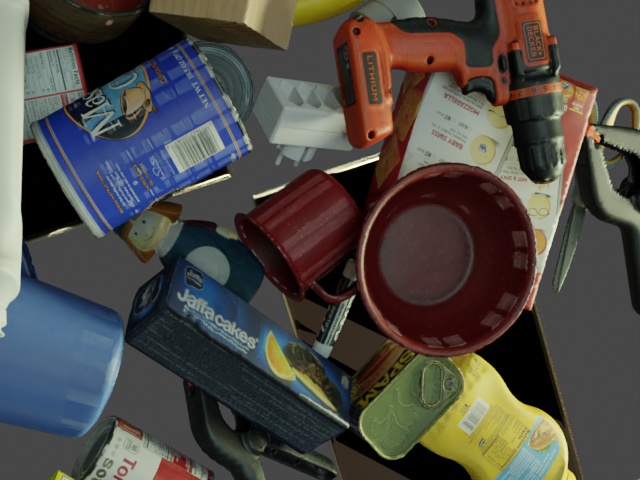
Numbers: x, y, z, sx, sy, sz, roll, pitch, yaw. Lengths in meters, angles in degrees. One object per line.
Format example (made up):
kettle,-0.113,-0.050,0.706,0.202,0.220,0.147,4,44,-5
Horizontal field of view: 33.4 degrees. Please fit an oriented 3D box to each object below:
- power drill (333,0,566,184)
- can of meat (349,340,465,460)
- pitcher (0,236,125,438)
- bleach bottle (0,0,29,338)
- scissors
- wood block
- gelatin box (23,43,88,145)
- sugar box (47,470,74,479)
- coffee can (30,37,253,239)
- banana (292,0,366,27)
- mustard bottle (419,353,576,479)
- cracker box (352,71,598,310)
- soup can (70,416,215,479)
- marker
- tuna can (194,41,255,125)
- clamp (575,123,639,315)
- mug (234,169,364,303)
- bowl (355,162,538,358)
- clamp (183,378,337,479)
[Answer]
power drill,0.112,-0.127,0.892,0.187,0.057,0.184,-10,90,-14
can of meat,0.067,0.138,0.952,0.102,0.084,0.057,-45,105,-10
pitcher,-0.278,0.059,0.822,0.242,0.145,0.149,21,110,-21
bleach bottle,-0.241,-0.055,0.760,0.068,0.103,0.251,1,69,-23
scissors,0.242,-0.059,1.031,0.096,0.016,0.201,33,83,-15
wood block,-0.061,-0.269,0.866,0.090,0.090,0.206,12,90,22
gelatin box,-0.234,-0.116,0.869,0.089,0.030,0.073,-14,96,-16
sugar box,-0.167,0.263,0.881,0.176,0.093,0.048,35,42,-14
coffee can,-0.138,-0.079,0.831,0.140,0.103,0.103,-30,102,-5
banana,0.020,-0.238,0.941,0.197,0.037,0.069,-43,82,-13
mustard bottle,0.175,0.194,1.003,0.191,0.058,0.096,40,80,-16
cracker box,0.138,-0.062,0.969,0.164,0.072,0.214,17,89,-16
soup can,-0.149,0.200,0.896,0.102,0.069,0.068,34,83,-16
marker,0.011,0.075,0.953,0.020,0.020,0.121,19,100,-18
tuna can,-0.099,-0.126,0.908,0.086,0.034,0.086,-1,94,-18
clamp,0.305,-0.033,1.031,0.209,0.036,0.164,34,83,-27
mug,-0.006,0.001,0.913,0.081,0.093,0.117,-37,75,-17
bowl,0.099,0.015,0.897,0.162,0.055,0.162,-1,95,-15
clamp,-0.063,0.185,0.916,0.171,0.039,0.120,46,37,-12
